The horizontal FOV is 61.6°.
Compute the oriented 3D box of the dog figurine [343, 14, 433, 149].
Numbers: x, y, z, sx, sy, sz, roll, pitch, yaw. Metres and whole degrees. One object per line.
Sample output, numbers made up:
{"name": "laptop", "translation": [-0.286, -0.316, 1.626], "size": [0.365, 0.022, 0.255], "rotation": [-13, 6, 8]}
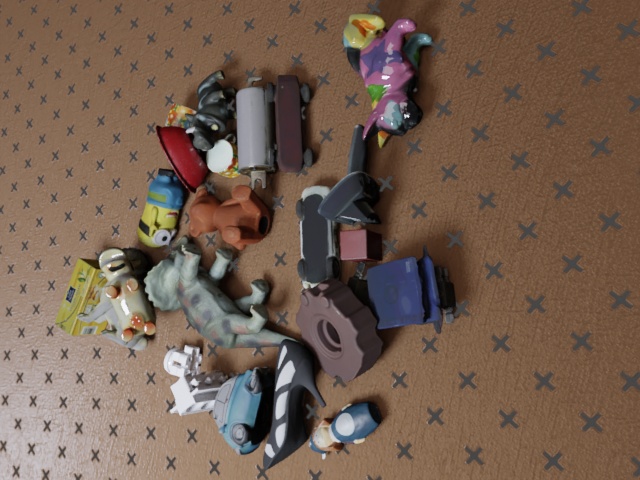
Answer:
{"name": "dog figurine", "translation": [0.107, -0.282, 0.968], "size": [0.192, 0.108, 0.219], "rotation": [19, 95, 28]}

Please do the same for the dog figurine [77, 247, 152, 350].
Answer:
{"name": "dog figurine", "translation": [-0.418, 0.130, 1.208], "size": [0.172, 0.121, 0.190], "rotation": [35, 81, -7]}

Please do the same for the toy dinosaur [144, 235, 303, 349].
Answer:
{"name": "toy dinosaur", "translation": [-0.206, 0.137, 1.080], "size": [0.405, 0.131, 0.192], "rotation": [45, 121, 18]}

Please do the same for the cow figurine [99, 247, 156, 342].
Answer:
{"name": "cow figurine", "translation": [-0.402, 0.106, 1.124], "size": [0.085, 0.127, 0.194], "rotation": [-22, 95, -13]}

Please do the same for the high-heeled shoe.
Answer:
{"name": "high-heeled shoe", "translation": [-0.076, 0.304, 0.991], "size": [0.145, 0.086, 0.248], "rotation": [50, 119, 29]}

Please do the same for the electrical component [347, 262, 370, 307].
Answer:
{"name": "electrical component", "translation": [0.087, 0.097, 0.952], "size": [0.045, 0.078, 0.102], "rotation": [18, 86, 53]}

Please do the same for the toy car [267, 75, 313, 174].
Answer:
{"name": "toy car", "translation": [-0.061, -0.229, 1.068], "size": [0.089, 0.053, 0.202], "rotation": [-3, 79, -6]}

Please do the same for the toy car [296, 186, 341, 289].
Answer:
{"name": "toy car", "translation": [-0.002, -0.003, 1.018], "size": [0.074, 0.056, 0.201], "rotation": [-5, 83, 22]}

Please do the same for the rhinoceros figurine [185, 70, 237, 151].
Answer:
{"name": "rhinoceros figurine", "translation": [-0.232, -0.272, 1.131], "size": [0.112, 0.073, 0.190], "rotation": [-15, 54, 17]}

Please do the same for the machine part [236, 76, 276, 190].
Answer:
{"name": "machine part", "translation": [-0.132, -0.221, 1.103], "size": [0.079, 0.079, 0.243], "rotation": [-8, 81, 27]}

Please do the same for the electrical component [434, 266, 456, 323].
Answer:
{"name": "electrical component", "translation": [0.205, 0.091, 0.888], "size": [0.021, 0.063, 0.094], "rotation": [-10, 79, 28]}

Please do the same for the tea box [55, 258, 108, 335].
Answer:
{"name": "tea box", "translation": [-0.538, 0.134, 1.263], "size": [0.068, 0.098, 0.169], "rotation": [24, 93, 28]}

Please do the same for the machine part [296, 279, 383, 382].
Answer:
{"name": "machine part", "translation": [0.028, 0.160, 0.935], "size": [0.180, 0.056, 0.179], "rotation": [28, 130, 40]}

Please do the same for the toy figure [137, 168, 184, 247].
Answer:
{"name": "toy figure", "translation": [-0.353, -0.071, 1.201], "size": [0.089, 0.082, 0.180], "rotation": [18, 100, 47]}

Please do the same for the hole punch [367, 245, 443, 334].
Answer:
{"name": "hole punch", "translation": [0.137, 0.087, 0.880], "size": [0.092, 0.116, 0.142], "rotation": [-1, 77, -14]}

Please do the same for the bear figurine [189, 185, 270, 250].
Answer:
{"name": "bear figurine", "translation": [-0.204, -0.054, 1.093], "size": [0.196, 0.132, 0.120], "rotation": [14, 84, 23]}

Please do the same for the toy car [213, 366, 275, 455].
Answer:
{"name": "toy car", "translation": [-0.150, 0.315, 1.019], "size": [0.103, 0.109, 0.161], "rotation": [7, 83, 19]}

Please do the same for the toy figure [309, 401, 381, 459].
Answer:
{"name": "toy figure", "translation": [0.035, 0.336, 0.953], "size": [0.154, 0.057, 0.064], "rotation": [-35, 30, 22]}

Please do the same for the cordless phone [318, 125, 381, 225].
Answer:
{"name": "cordless phone", "translation": [0.060, -0.120, 0.945], "size": [0.089, 0.146, 0.184], "rotation": [4, 88, 20]}
